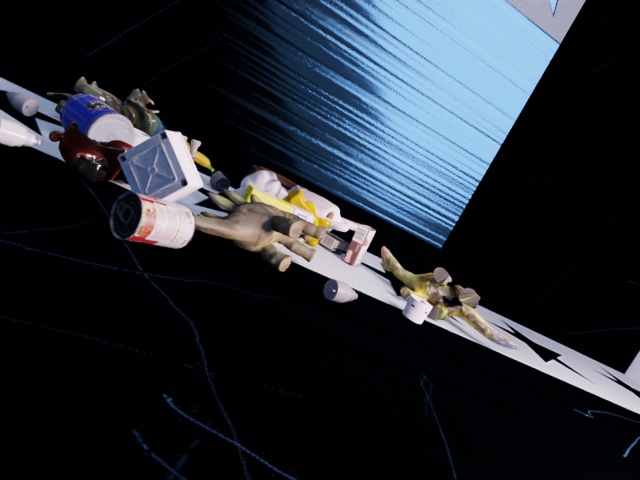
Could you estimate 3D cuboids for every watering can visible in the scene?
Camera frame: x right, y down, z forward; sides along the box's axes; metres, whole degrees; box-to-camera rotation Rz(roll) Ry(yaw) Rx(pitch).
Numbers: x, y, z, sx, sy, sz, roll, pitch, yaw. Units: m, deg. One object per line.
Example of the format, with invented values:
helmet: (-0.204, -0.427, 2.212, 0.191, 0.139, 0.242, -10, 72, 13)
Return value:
watering can: (0.005, -0.085, 1.686, 0.226, 0.103, 0.347, 31, 9, 20)

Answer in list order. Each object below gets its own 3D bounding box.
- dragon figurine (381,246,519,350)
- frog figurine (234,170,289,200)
dragon figurine: (0.325, 0.156, 1.388, 0.411, 0.122, 0.242, 38, 1, 3)
frog figurine: (-0.166, -0.116, 1.326, 0.137, 0.122, 0.161, -6, 7, 21)
